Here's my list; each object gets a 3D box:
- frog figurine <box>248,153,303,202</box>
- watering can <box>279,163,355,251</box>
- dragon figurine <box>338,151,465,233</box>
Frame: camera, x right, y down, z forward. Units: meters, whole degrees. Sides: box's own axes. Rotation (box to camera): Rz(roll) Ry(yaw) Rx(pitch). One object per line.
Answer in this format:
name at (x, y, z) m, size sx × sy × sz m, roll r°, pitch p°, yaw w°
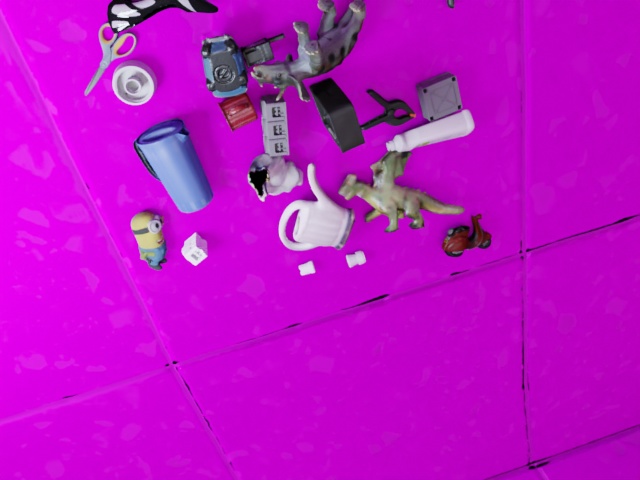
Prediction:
frog figurine at (-0.125, -0.195, 1.500) m, size 0.123 × 0.135 × 0.161 m, roll 22°, pitch 35°, yaw 37°
watering can at (0.005, -0.078, 1.558) m, size 0.224 × 0.106 × 0.340 m, roll 10°, pitch -46°, yaw -17°
dragon figurine at (0.254, -0.161, 1.602) m, size 0.411 × 0.239 × 0.124 m, roll -11°, pitch 22°, yaw -9°
